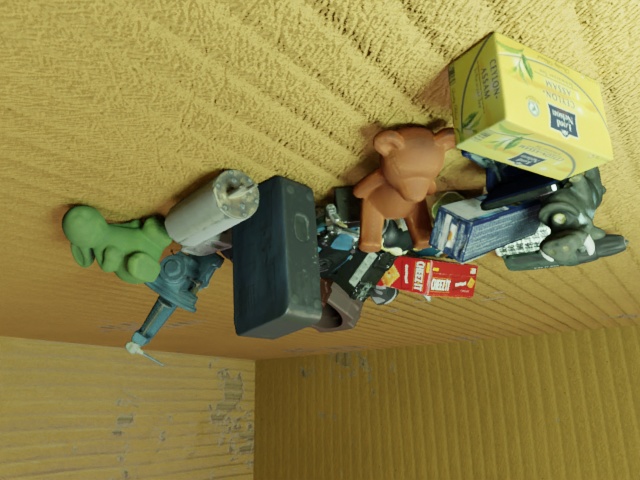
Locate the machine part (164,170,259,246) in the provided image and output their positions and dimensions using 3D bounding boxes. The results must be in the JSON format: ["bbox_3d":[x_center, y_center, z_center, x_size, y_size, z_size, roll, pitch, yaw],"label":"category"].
[{"bbox_3d":[-0.169,-0.045,0.828,0.079,0.079,0.243,12,157,-36],"label":"machine part"}]

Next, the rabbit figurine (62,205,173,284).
[{"bbox_3d":[-0.368,-0.007,0.935,0.159,0.121,0.170,-9,144,45],"label":"rabbit figurine"}]

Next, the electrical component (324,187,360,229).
[{"bbox_3d":[0.056,-0.049,0.829,0.102,0.078,0.045,0,160,-5],"label":"electrical component"}]

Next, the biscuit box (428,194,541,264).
[{"bbox_3d":[0.241,-0.026,0.754,0.202,0.062,0.059,-14,-146,-39],"label":"biscuit box"}]

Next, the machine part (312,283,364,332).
[{"bbox_3d":[-0.013,0.130,1.260,0.201,0.087,0.201,39,148,-23],"label":"machine part"}]

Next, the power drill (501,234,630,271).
[{"bbox_3d":[0.453,0.007,1.051,0.232,0.086,0.207,-14,166,42],"label":"power drill"}]

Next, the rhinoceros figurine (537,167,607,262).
[{"bbox_3d":[0.339,-0.039,0.731,0.073,0.112,0.190,-15,-162,41],"label":"rhinoceros figurine"}]

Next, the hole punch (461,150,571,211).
[{"bbox_3d":[0.257,-0.103,0.691,0.142,0.092,0.116,-21,-175,41],"label":"hole punch"}]

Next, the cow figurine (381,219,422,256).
[{"bbox_3d":[0.145,-0.013,0.918,0.068,0.098,0.167,-23,153,35],"label":"cow figurine"}]

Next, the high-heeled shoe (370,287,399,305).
[{"bbox_3d":[0.164,0.093,1.308,0.145,0.086,0.248,-32,155,32],"label":"high-heeled shoe"}]

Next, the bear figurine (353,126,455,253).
[{"bbox_3d":[0.115,-0.065,0.711,0.120,0.132,0.196,-3,169,-8],"label":"bear figurine"}]

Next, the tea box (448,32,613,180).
[{"bbox_3d":[0.218,-0.131,0.554,0.169,0.098,0.068,8,160,-32],"label":"tea box"}]

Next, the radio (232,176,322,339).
[{"bbox_3d":[-0.068,0.025,0.813,0.073,0.229,0.131,15,151,-43],"label":"radio"}]

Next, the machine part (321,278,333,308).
[{"bbox_3d":[-0.052,0.072,1.094,0.180,0.056,0.179,16,133,17],"label":"machine part"}]

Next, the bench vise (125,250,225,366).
[{"bbox_3d":[-0.289,0.111,1.038,0.129,0.240,0.223,34,172,-5],"label":"bench vise"}]

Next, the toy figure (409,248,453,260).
[{"bbox_3d":[0.229,0.010,1.056,0.154,0.064,0.057,10,123,-43],"label":"toy figure"}]

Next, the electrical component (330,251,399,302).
[{"bbox_3d":[0.064,0.030,0.989,0.058,0.134,0.115,25,106,-49],"label":"electrical component"}]

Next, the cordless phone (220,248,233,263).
[{"bbox_3d":[-0.130,0.042,1.028,0.146,0.089,0.184,52,150,-15],"label":"cordless phone"}]

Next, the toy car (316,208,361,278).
[{"bbox_3d":[-0.002,-0.003,0.927,0.109,0.103,0.161,11,143,-32],"label":"toy car"}]
